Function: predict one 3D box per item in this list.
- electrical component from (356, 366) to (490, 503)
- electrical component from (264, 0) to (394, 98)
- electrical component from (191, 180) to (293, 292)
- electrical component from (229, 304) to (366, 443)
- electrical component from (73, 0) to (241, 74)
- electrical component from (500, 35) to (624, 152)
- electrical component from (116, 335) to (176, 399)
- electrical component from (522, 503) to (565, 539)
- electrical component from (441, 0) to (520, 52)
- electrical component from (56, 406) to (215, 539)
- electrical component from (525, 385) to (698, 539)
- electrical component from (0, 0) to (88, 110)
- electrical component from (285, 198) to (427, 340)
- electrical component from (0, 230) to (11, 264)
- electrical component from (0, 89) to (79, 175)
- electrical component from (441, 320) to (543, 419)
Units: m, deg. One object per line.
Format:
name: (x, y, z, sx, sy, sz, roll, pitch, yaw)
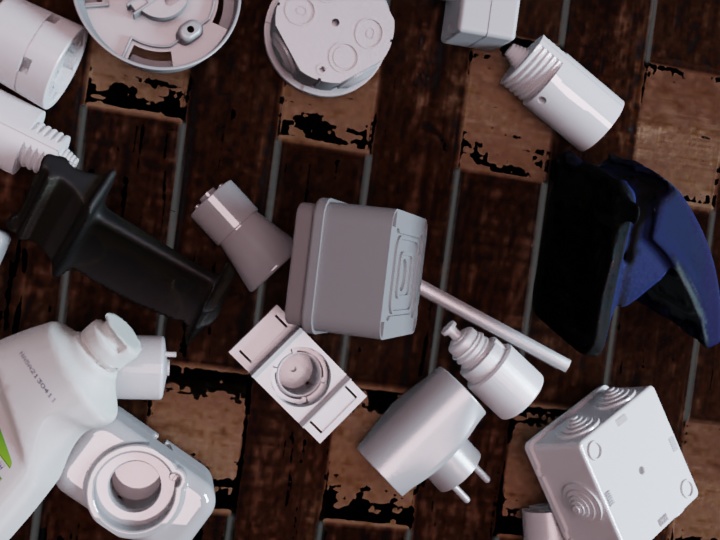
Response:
electrical component: (0.052, 0.118, 0.704, 0.077, 0.044, 0.079, -44, 98, -6)
electrical component: (-0.019, -0.151, 0.678, 0.080, 0.051, 0.080, 0, 92, -10)
electrical component: (-0.075, -0.024, 0.679, 0.044, 0.044, 0.065, -43, 94, -6)
electrical component: (-0.040, 0.064, 0.677, 0.042, 0.064, 0.081, -44, 98, -5)
electrical component: (-0.122, -0.167, 0.653, 0.099, 0.064, 0.099, 0, 92, -10)
electrical component: (0.129, -0.120, 0.709, 0.081, 0.043, 0.043, 38, 86, -9)
electrical component: (-0.154, 0.060, 0.668, 0.078, 0.040, 0.040, 2, 92, -10)
electrical component: (0.128, 0.183, 0.723, 0.040, 0.040, 0.046, -4, 88, -10)
electrical component: (0.063, -0.191, 0.693, 0.076, 0.047, 0.083, 8, 91, -10)
electrical component: (-0.138, 0.130, 0.664, 0.095, 0.059, 0.053, 37, 86, -9)
electrical component: (0.168, 0.132, 0.706, 0.100, 0.048, 0.099, -28, 97, -35)
electrical component: (-0.198, -0.132, 0.647, 0.047, 0.055, 0.055, 27, 88, -6)
electrical component: (0.000, 0.000, 0.653, 0.057, 0.113, 0.078, 7, 91, 14)
electrical component: (-0.280, 0.006, 0.636, 0.109, 0.056, 0.108, 24, 88, -10)
electrical component: (-0.210, -0.081, 0.652, 0.081, 0.043, 0.043, 27, 88, -10)
electrical component: (0.085, 0.064, 0.710, 0.078, 0.040, 0.040, 43, 85, -9)
